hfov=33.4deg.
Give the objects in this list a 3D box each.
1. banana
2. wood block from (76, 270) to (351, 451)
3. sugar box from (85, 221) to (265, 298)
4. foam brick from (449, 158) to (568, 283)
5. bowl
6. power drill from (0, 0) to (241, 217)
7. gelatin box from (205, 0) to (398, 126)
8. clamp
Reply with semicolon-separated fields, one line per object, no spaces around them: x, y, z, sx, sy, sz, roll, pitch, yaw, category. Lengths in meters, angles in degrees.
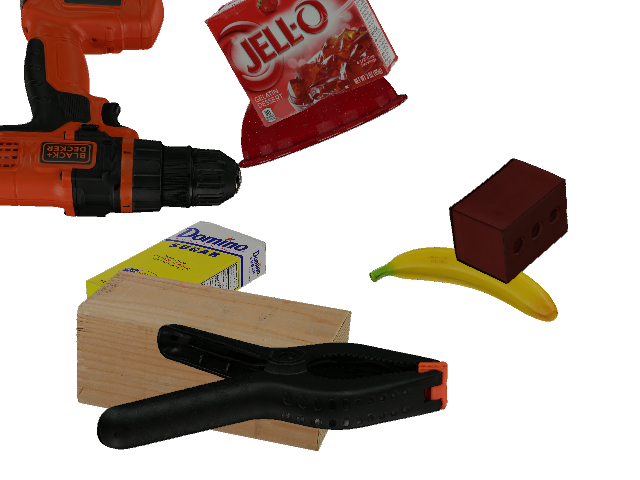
0.154;0.041;1.102;0.198;0.069;0.037;11;-40;24;banana
-0.088;0.096;0.882;0.206;0.091;0.090;10;22;12;wood block
-0.144;0.036;1.095;0.093;0.048;0.175;18;34;30;sugar box
0.142;-0.015;0.799;0.078;0.053;0.051;-37;43;-28;foam brick
-0.008;-0.119;0.937;0.162;0.055;0.162;-22;10;4;bowl
-0.151;-0.102;0.768;0.184;0.187;0.057;2;-35;-10;power drill
-0.011;-0.115;0.615;0.089;0.073;0.030;-19;21;28;gelatin box
-0.026;0.087;0.685;0.210;0.036;0.164;-2;16;-2;clamp
